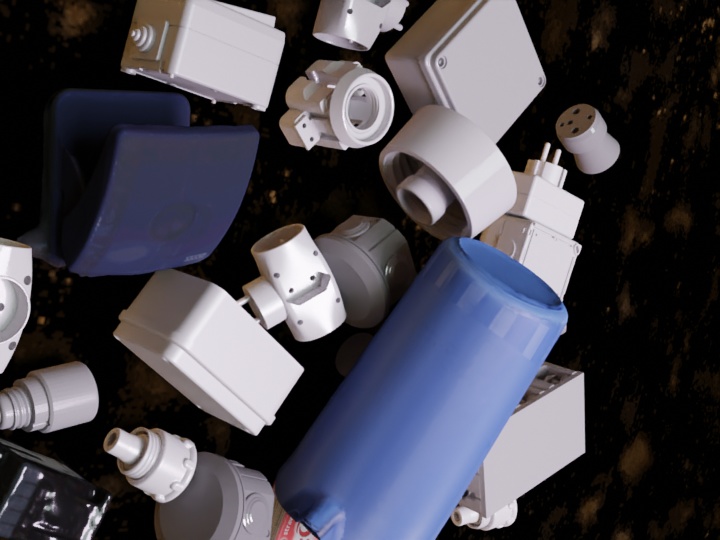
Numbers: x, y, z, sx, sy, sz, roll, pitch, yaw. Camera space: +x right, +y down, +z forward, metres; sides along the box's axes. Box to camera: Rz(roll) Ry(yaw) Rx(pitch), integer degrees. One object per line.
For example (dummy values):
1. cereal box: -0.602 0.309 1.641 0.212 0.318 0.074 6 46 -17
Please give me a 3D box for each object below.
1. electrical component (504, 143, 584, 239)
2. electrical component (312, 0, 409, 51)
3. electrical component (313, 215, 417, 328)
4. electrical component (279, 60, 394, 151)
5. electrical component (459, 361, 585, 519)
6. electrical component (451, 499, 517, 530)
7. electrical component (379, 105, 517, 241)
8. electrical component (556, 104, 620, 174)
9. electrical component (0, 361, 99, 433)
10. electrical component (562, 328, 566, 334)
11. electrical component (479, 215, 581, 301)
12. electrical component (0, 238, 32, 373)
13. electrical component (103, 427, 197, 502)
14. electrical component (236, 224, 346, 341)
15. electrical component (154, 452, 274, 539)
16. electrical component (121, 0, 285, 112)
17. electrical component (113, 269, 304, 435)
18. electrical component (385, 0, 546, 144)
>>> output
1. electrical component: 0.166 -0.078 0.986 0.083 0.047 0.075 20 87 -45
2. electrical component: 0.008 -0.201 0.799 0.079 0.043 0.077 13 92 -46
3. electrical component: 0.000 0.000 0.824 0.051 0.080 0.080 -40 126 -36
4. electrical component: -0.013 -0.121 0.792 0.078 0.057 0.058 -48 130 -24
5. electrical component: 0.143 0.155 1.019 0.150 0.062 0.089 -22 116 -38
6. electrical component: 0.115 0.227 1.027 0.062 0.048 0.048 -10 108 -35
7. electrical component: 0.063 -0.069 0.849 0.060 0.108 0.108 -43 128 -20
8. electrical component: 0.216 -0.125 1.023 0.055 0.045 0.045 45 70 -41
9. electrical component: -0.202 0.083 0.677 0.078 0.040 0.040 -11 109 -42
10. electrical component: 0.165 0.049 1.024 0.081 0.043 0.043 -16 113 -41
11. electrical component: 0.152 -0.008 0.982 0.096 0.061 0.061 20 87 -45
12. electrical component: -0.237 0.017 0.622 0.079 0.044 0.077 11 94 -45
13. electrical component: -0.148 0.129 0.743 0.062 0.048 0.048 37 75 -36
14. electrical component: -0.060 0.018 0.792 0.079 0.043 0.077 -30 110 -14
15. electrical component: -0.104 0.174 0.772 0.051 0.080 0.080 27 82 -50
16. electrical component: -0.105 -0.146 0.692 0.096 0.062 0.061 13 92 -45
17. electrical component: -0.104 0.056 0.739 0.057 0.078 0.113 -56 133 -18
18. electrical component: 0.089 -0.163 0.879 0.108 0.056 0.108 -49 130 -23
